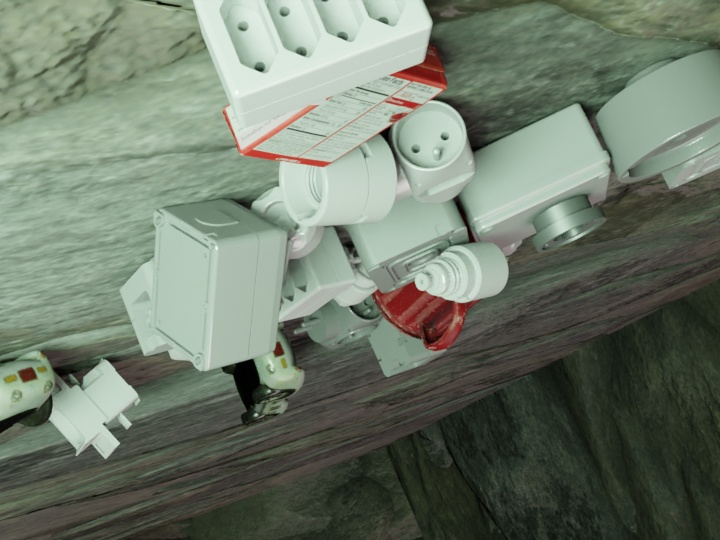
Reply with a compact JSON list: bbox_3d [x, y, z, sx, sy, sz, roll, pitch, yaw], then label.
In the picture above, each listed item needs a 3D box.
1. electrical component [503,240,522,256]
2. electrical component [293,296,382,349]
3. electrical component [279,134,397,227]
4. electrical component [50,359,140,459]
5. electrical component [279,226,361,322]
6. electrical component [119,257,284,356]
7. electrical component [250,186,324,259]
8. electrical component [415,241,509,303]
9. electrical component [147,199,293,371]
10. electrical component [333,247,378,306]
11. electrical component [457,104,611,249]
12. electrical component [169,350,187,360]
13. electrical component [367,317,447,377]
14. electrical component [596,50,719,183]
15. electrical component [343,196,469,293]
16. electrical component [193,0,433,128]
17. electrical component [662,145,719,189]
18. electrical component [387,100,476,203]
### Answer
[{"bbox_3d":[0.109,-0.028,0.959,0.062,0.043,0.043,-18,166,-19],"label":"electrical component"},{"bbox_3d":[-0.026,0.047,1.020,0.079,0.044,0.077,-15,165,-34],"label":"electrical component"},{"bbox_3d":[-0.014,-0.052,0.615,0.047,0.055,0.055,-10,162,-35],"label":"electrical component"},{"bbox_3d":[-0.221,0.111,0.883,0.064,0.081,0.042,-42,180,-34],"label":"electrical component"},{"bbox_3d":[-0.029,0.001,0.817,0.077,0.047,0.066,-12,163,-43],"label":"electrical component"},{"bbox_3d":[-0.106,0.014,0.714,0.089,0.055,0.050,-13,164,-39],"label":"electrical component"},{"bbox_3d":[-0.043,-0.028,0.684,0.043,0.043,0.062,-25,168,7],"label":"electrical component"},{"bbox_3d":[0.069,0.003,0.749,0.078,0.040,0.040,-10,162,-44],"label":"electrical component"},{"bbox_3d":[-0.082,0.013,0.636,0.061,0.062,0.096,-13,120,-41],"label":"electrical component"},{"bbox_3d":[0.000,0.000,0.878,0.043,0.043,0.062,-12,162,-43],"label":"electrical component"},{"bbox_3d":[0.126,-0.065,0.805,0.109,0.056,0.109,-25,168,6],"label":"electrical component"},{"bbox_3d":[-0.108,0.031,0.791,0.080,0.051,0.080,-22,168,-5],"label":"electrical component"},{"bbox_3d":[0.041,0.050,1.051,0.056,0.089,0.050,-15,165,-35],"label":"electrical component"},{"bbox_3d":[0.220,-0.114,0.762,0.108,0.060,0.108,-23,168,-5],"label":"electrical component"},{"bbox_3d":[0.033,-0.031,0.776,0.078,0.057,0.113,-24,167,3],"label":"electrical component"},{"bbox_3d":[-0.019,-0.093,0.450,0.083,0.047,0.075,-21,169,-6],"label":"electrical component"},{"bbox_3d":[0.295,-0.121,0.876,0.113,0.057,0.078,-24,168,0],"label":"electrical component"},{"bbox_3d":[0.028,-0.064,0.662,0.079,0.043,0.077,-23,168,2],"label":"electrical component"}]
